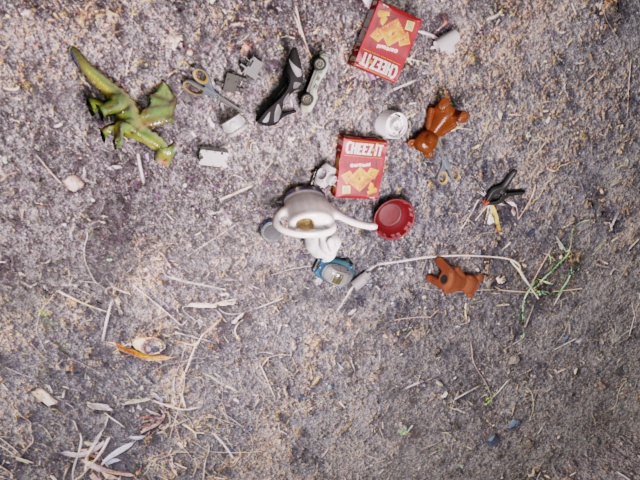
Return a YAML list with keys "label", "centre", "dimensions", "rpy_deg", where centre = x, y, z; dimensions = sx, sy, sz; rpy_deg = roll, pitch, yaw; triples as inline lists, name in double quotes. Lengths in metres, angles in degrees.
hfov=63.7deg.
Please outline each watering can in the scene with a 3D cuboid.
- label: "watering can"
  centre: [0.005, -0.088, 1.742]
  dimensions: [0.348, 0.230, 0.101]
  rpy_deg: [-3, 132, -14]

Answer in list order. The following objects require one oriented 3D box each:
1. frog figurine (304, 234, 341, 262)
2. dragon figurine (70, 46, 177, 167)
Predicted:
- label: "frog figurine"
  centre: [0.013, 0.021, 1.817]
  dimensions: [0.123, 0.162, 0.135]
  rpy_deg: [-24, 116, -2]
- label: "dragon figurine"
  centre: [-0.554, -0.405, 1.543]
  dimensions: [0.245, 0.122, 0.408]
  rpy_deg: [-24, 98, -27]
